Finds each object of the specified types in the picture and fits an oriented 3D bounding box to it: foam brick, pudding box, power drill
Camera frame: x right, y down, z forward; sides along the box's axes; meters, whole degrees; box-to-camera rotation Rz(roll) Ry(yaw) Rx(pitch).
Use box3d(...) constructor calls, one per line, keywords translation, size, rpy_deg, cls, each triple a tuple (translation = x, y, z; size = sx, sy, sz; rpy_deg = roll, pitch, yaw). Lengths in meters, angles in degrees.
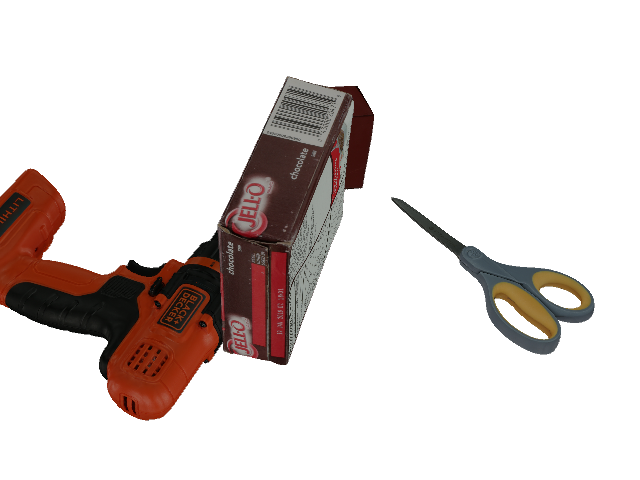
box3d(translation=(0.011, -0.089, 0.937), size=(0.051, 0.078, 0.053), rpy_deg=(-4, 37, -17), cls="foam brick")
box3d(translation=(-0.016, -0.010, 0.524), size=(0.039, 0.113, 0.090), rpy_deg=(15, -42, 9), cls="pudding box")
box3d(translation=(-0.139, 0.017, 0.736), size=(0.188, 0.057, 0.184), rpy_deg=(21, 50, 15), cls="power drill")

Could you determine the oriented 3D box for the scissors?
box3d(translation=(0.144, 0.016, 0.869), size=(0.096, 0.016, 0.202), rpy_deg=(-12, 43, -22), cls="scissors")
